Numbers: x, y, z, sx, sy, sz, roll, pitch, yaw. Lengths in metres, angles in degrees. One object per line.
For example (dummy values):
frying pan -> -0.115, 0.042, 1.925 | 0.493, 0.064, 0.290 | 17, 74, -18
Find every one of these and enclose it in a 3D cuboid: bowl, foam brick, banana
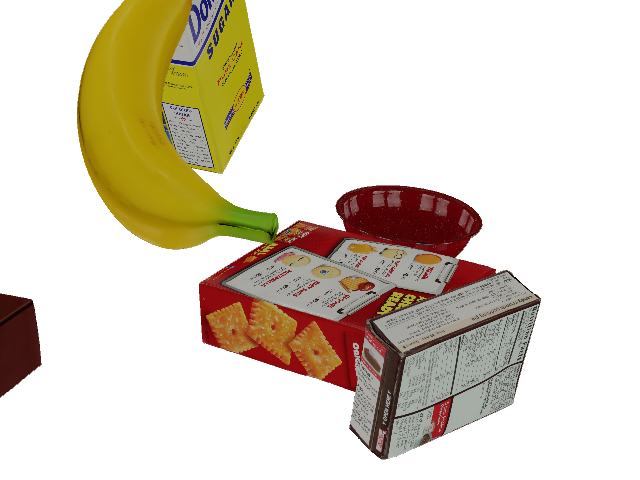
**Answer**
bowl -> 0.094, -0.007, 1.178 | 0.162, 0.055, 0.162 | 5, 25, -3
foam brick -> -0.233, 0.075, 0.715 | 0.053, 0.051, 0.078 | 9, 28, 24
banana -> -0.075, -0.058, 0.479 | 0.069, 0.037, 0.198 | -6, 46, -17

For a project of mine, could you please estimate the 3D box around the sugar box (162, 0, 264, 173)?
sugar box -> -0.086, -0.143, 0.782 | 0.048, 0.093, 0.176 | 13, -35, 15

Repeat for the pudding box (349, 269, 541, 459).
pudding box -> 0.076, 0.076, 0.654 | 0.113, 0.090, 0.039 | -18, 41, -31

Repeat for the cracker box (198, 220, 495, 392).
cracker box -> 0.025, 0.060, 0.953 | 0.214, 0.072, 0.163 | 15, 28, 29

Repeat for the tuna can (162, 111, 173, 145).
tuna can -> -0.149, -0.114, 1.064 | 0.086, 0.034, 0.086 | 5, 25, -3
